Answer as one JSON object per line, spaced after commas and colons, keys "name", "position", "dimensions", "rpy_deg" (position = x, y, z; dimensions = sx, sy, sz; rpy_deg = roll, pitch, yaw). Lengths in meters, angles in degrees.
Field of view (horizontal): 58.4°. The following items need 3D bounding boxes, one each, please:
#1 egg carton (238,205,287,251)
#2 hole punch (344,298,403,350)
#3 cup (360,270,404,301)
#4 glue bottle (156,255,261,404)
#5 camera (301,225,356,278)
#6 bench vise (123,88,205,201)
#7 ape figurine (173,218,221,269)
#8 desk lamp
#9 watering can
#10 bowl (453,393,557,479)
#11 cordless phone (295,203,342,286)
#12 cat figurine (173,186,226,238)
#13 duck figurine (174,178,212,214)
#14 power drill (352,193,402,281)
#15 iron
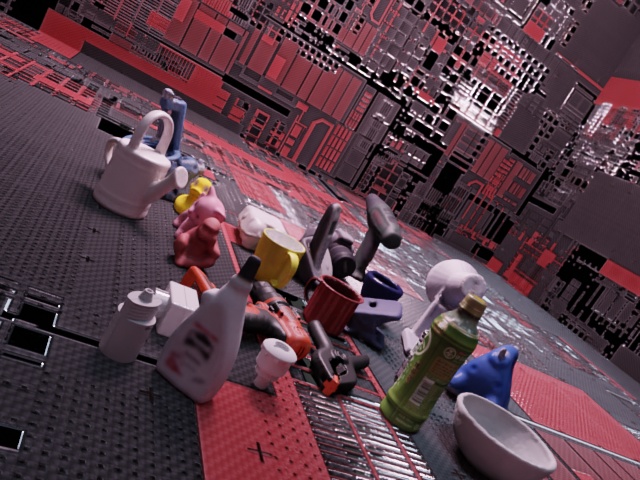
{"name": "egg carton", "position": [-0.135, -0.021, 1.295], "dimensions": [0.107, 0.069, 0.150], "rpy_deg": [26, 12, -22]}
{"name": "hole punch", "position": [0.101, 0.147, 1.121], "dimensions": [0.101, 0.091, 0.109], "rpy_deg": [31, 11, 0]}
{"name": "cup", "position": [0.117, 0.122, 1.256], "dimensions": [0.092, 0.095, 0.117], "rpy_deg": [26, 12, -23]}
{"name": "glue bottle", "position": [-0.111, 0.090, 0.627], "dimensions": [0.078, 0.173, 0.037], "rpy_deg": [33, 12, 11]}
{"name": "camera", "position": [0.034, 0.027, 1.437], "dimensions": [0.143, 0.101, 0.136], "rpy_deg": [25, 13, -24]}
{"name": "bench vise", "position": [-0.327, -0.205, 1.217], "dimensions": [0.121, 0.219, 0.208], "rpy_deg": [34, 12, 19]}
{"name": "ape figurine", "position": [-0.201, 0.003, 0.973], "dimensions": [0.078, 0.092, 0.076], "rpy_deg": [29, 12, -6]}
{"name": "desk lamp", "position": [0.274, 0.151, 1.229], "dimensions": [0.118, 0.213, 0.203], "rpy_deg": [30, 11, -2]}
{"name": "watering can", "position": [-0.315, -0.140, 1.036], "dimensions": [0.173, 0.194, 0.101], "rpy_deg": [30, 11, -5]}
{"name": "bowl", "position": [0.264, 0.313, 0.867], "dimensions": [0.167, 0.074, 0.167], "rpy_deg": [29, 12, -6]}
{"name": "cordless phone", "position": [0.012, 0.005, 1.264], "dimensions": [0.094, 0.185, 0.148], "rpy_deg": [33, 12, 11]}
{"name": "cat figurine", "position": [-0.221, -0.051, 1.084], "dimensions": [0.067, 0.117, 0.127], "rpy_deg": [25, 13, -27]}
{"name": "duck figurine", "position": [-0.264, -0.095, 1.244], "dimensions": [0.077, 0.086, 0.104], "rpy_deg": [31, 11, 1]}
{"name": "power drill", "position": [0.131, -0.005, 1.544], "dimensions": [0.076, 0.208, 0.229], "rpy_deg": [25, 13, -27]}
{"name": "iron", "position": [0.348, 0.261, 1.131], "dimensions": [0.118, 0.141, 0.259], "rpy_deg": [36, 13, 25]}
